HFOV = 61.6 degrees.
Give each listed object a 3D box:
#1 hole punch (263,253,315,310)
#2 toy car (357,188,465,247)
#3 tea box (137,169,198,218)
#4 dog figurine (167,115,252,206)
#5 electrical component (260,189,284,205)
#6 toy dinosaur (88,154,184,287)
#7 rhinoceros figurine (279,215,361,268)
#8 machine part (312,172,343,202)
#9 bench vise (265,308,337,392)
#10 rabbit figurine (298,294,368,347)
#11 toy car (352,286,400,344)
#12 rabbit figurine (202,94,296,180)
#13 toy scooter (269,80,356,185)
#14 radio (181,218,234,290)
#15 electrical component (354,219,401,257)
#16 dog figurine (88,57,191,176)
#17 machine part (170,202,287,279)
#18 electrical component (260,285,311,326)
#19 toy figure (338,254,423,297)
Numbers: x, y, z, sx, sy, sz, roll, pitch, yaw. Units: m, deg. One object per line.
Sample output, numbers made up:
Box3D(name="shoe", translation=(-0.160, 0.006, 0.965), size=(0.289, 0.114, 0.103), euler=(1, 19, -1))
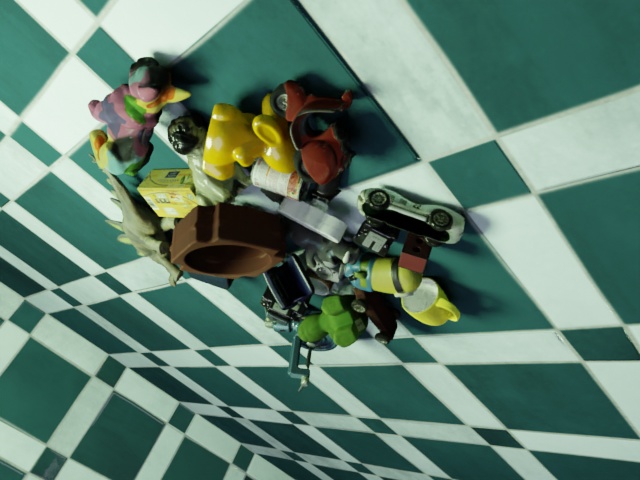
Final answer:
Box3D(name="hole punch", translation=(-0.082, 0.105, 1.257), size=(0.142, 0.092, 0.115), euler=(58, 159, 9))
Box3D(name="toy car", translation=(0.163, -0.044, 0.984), size=(0.202, 0.056, 0.073), euler=(20, 152, 13))
Box3D(name="tea box", translation=(-0.316, -0.105, 1.218), size=(0.170, 0.068, 0.098), euler=(4, 141, 29))
Box3D(name="dog figurine", translation=(-0.241, -0.151, 1.094), size=(0.190, 0.121, 0.172), euler=(49, 137, -9))
Box3D(name="electrical component", translation=(-0.092, -0.104, 1.108), size=(0.094, 0.021, 0.063), euler=(41, 145, -22))
Box3D(name="toy dinosaur", translation=(-0.457, -0.029, 1.395), size=(0.199, 0.105, 0.470), euler=(18, 142, 19))
Box3D(name="rhinoceros figurine", translation=(-0.002, -0.003, 1.145), size=(0.190, 0.073, 0.112), euler=(29, 134, 5))
Box3D(name="machine part", translation=(0.012, -0.132, 0.980), size=(0.084, 0.039, 0.138), euler=(9, 138, 10))
Box3D(name="bench vise", translation=(-0.049, 0.265, 1.412), size=(0.224, 0.241, 0.128), euler=(8, 142, 0))
Box3D(name="rabbit figurine", translation=(0.024, 0.189, 1.312), size=(0.170, 0.159, 0.121), euler=(-24, 95, 29))
Box3D(name="toy car", translation=(0.132, 0.166, 1.267), size=(0.053, 0.089, 0.201), euler=(0, 141, 34))
Box3D(name="rabbit figurine", translation=(-0.109, -0.180, 0.952), size=(0.173, 0.122, 0.162), euler=(21, 137, -9))
Box3D(name="toy scooter", translation=(0.007, -0.179, 0.872), size=(0.135, 0.075, 0.183), euler=(-11, 116, 28))
Box3D(name="radio", translation=(-0.287, 0.032, 1.389), size=(0.131, 0.073, 0.229), euler=(18, 148, 11))
Box3D(name="electrical component", translation=(0.109, -0.005, 1.082), size=(0.075, 0.048, 0.119), euler=(29, 145, -3))
Box3D(name="dog figurine", translation=(-0.329, -0.224, 0.986), size=(0.219, 0.108, 0.191), euler=(-6, 91, 42))
Box3D(name="machine part", translation=(-0.185, 0.005, 1.089), size=(0.201, 0.087, 0.201), euler=(11, 154, -32))
Box3D(name="electrical component", translation=(-0.082, 0.143, 1.341), size=(0.115, 0.134, 0.058), euler=(26, 150, 4))
Box3D(name="toy figure", translation=(0.129, 0.071, 1.146), size=(0.180, 0.082, 0.089), euler=(13, 145, 25))
